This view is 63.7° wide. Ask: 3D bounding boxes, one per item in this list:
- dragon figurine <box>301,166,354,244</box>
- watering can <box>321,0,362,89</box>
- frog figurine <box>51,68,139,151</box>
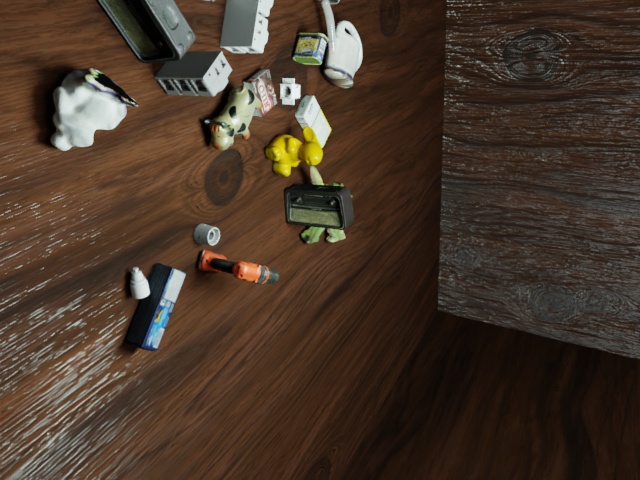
[{"bbox_3d":[0.006,-0.095,1.895,0.123,0.244,0.405,18,-8,32],"label":"dragon figurine"},{"bbox_3d":[0.064,-0.668,1.804,0.104,0.225,0.346,11,-2,28],"label":"watering can"},{"bbox_3d":[-0.459,-0.248,1.005,0.158,0.124,0.137,-46,-16,12],"label":"frog figurine"}]
